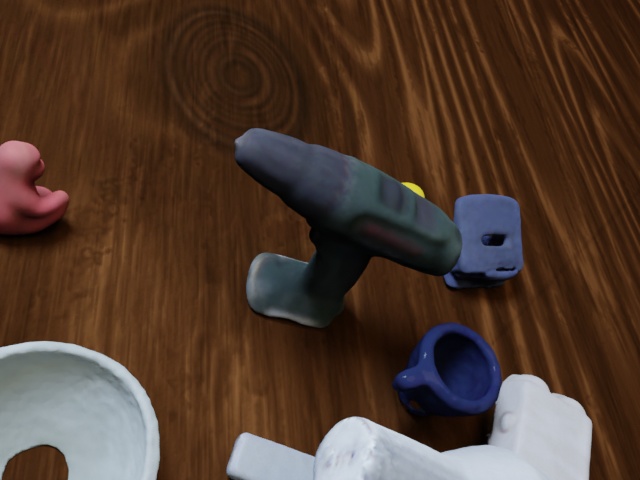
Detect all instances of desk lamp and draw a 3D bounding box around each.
[{"bbox_3d":[0.043,0.203,0.424,0.203,0.213,0.118,24,51,-11],"label":"desk lamp"}]

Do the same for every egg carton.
[{"bbox_3d":[0.226,0.219,0.603,0.107,0.069,0.150,32,50,-5],"label":"egg carton"}]

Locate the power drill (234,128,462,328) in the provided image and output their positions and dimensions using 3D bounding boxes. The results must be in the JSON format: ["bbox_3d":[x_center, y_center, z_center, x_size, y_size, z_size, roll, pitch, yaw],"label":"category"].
[{"bbox_3d":[0.005,0.002,0.542,0.230,0.208,0.075,15,53,-18],"label":"power drill"}]

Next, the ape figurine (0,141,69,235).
[{"bbox_3d":[-0.268,-0.052,0.512,0.078,0.092,0.076,47,50,8],"label":"ape figurine"}]

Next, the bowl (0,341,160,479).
[{"bbox_3d":[-0.206,0.163,0.411,0.168,0.074,0.167,14,54,-19],"label":"bowl"}]

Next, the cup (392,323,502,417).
[{"bbox_3d":[0.109,0.144,0.575,0.118,0.095,0.091,-5,61,-30],"label":"cup"}]

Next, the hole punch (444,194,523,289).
[{"bbox_3d":[0.208,0.003,0.725,0.109,0.091,0.101,-1,59,-28],"label":"hole punch"}]

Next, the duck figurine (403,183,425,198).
[{"bbox_3d":[0.087,-0.037,0.691,0.105,0.086,0.077,14,53,-19],"label":"duck figurine"}]
